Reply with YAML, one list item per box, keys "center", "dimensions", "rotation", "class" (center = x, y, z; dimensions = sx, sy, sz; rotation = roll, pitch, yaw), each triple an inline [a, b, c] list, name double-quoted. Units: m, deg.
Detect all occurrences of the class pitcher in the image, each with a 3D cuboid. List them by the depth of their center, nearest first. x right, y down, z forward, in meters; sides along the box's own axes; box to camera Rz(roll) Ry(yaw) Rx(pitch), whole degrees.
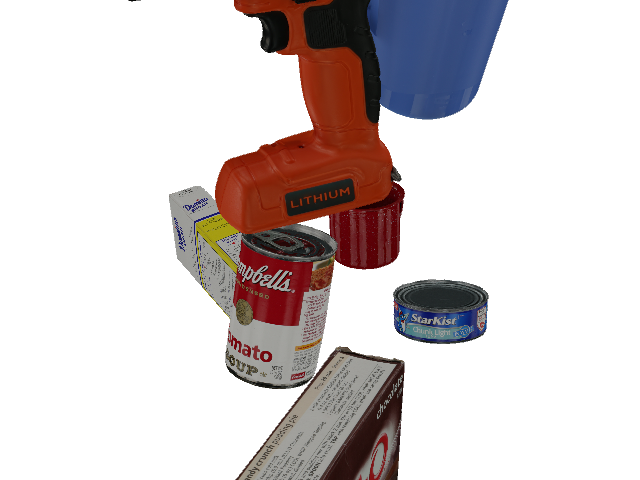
- center: [0.087, -0.215, 0.870]
  dimensions: [0.149, 0.144, 0.243]
  rotation: [27, -34, 15]
  class: "pitcher"

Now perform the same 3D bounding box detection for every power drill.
- center: [-0.024, -0.097, 0.576]
  dimensions: [0.184, 0.188, 0.057]
  rotation: [-13, 39, -17]
  class: "power drill"

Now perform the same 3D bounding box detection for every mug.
- center: [0.059, -0.024, 1.252]
  dimensions: [0.093, 0.081, 0.117]
  rotation: [17, 33, 33]
  class: "mug"

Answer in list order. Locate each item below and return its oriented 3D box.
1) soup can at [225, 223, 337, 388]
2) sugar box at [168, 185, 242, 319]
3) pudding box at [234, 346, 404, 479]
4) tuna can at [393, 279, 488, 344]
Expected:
- center: [-0.029, 0.045, 0.758]
  dimensions: [0.068, 0.102, 0.068]
  rotation: [8, 20, -3]
  class: "soup can"
- center: [-0.100, 0.022, 1.126]
  dimensions: [0.048, 0.093, 0.176]
  rotation: [-20, 41, -22]
  class: "sugar box"
- center: [0.001, 0.113, 0.468]
  dimensions: [0.039, 0.090, 0.113]
  rotation: [12, 31, 18]
  class: "pudding box"
- center: [0.109, 0.064, 0.969]
  dimensions: [0.086, 0.034, 0.086]
  rotation: [-1, 16, 0]
  class: "tuna can"
